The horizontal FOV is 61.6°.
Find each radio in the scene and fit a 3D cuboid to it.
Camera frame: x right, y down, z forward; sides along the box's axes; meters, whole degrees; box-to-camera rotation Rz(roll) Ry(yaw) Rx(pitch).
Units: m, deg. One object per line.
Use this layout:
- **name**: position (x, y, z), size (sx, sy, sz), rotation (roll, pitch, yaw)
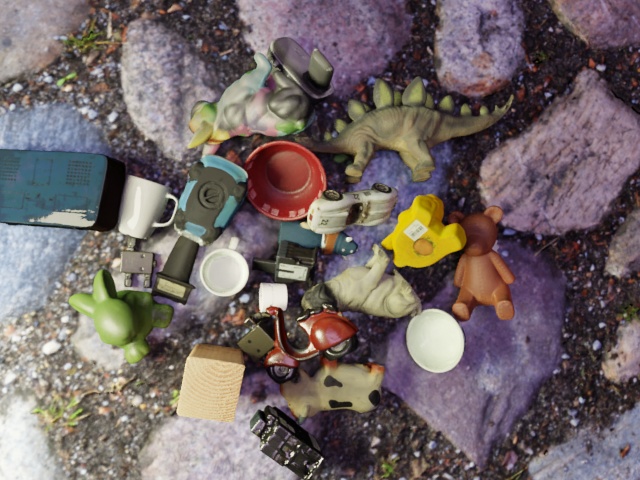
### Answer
- **radio**: position (-0.467, -0.086, 0.938), size (0.230, 0.073, 0.131), rotation (4, 85, 8)

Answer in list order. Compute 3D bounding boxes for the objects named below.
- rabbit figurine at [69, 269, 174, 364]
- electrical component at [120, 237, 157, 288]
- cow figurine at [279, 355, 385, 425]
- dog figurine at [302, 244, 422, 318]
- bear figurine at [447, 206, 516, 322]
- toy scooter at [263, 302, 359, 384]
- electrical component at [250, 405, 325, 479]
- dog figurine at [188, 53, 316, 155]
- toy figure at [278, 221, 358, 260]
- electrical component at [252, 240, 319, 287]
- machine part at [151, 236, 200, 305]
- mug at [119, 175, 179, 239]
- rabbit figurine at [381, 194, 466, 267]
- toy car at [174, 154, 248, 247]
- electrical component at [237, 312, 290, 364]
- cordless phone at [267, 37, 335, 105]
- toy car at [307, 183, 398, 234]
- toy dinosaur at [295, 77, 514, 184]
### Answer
- **rabbit figurine**: position (-0.337, 0.124, 0.919), size (0.121, 0.170, 0.159), rotation (-45, 94, -11)
- **electrical component**: position (-0.338, 0.042, 1.001), size (0.063, 0.021, 0.094), rotation (3, 84, -9)
- **cow figurine**: position (0.020, 0.284, 1.011), size (0.195, 0.085, 0.127), rotation (8, 78, -9)
- **dog figurine**: position (0.080, 0.122, 1.034), size (0.190, 0.121, 0.172), rotation (-39, 85, 3)
- **bear figurine**: position (0.309, 0.042, 1.035), size (0.120, 0.132, 0.195), rotation (-4, 115, 23)
- **toy scooter**: position (-0.028, 0.165, 0.966), size (0.184, 0.075, 0.135), rotation (-24, 82, 2)
- **electrical component**: position (-0.065, 0.359, 0.971), size (0.134, 0.115, 0.058), rotation (38, 82, -5)
- **dog figurine**: position (-0.140, -0.220, 1.002), size (0.219, 0.108, 0.192), rotation (-45, 75, 0)
- **toy figure**: position (-0.002, -0.003, 1.039), size (0.154, 0.064, 0.058), rotation (9, 68, -8)
- **electrical component**: position (-0.065, 0.044, 1.014), size (0.119, 0.074, 0.048), rotation (7, 42, 2)
- **machine part**: position (-0.261, 0.048, 1.006), size (0.084, 0.039, 0.138), rotation (16, 84, 0)
- **mug**: position (-0.316, -0.054, 0.986), size (0.110, 0.081, 0.107), rotation (19, 91, 1)
- **rabbit figurine**: position (0.201, -0.019, 1.039), size (0.122, 0.173, 0.162), rotation (30, 126, -5)
- **toy car**: position (-0.196, -0.070, 0.992), size (0.109, 0.103, 0.161), rotation (23, 90, 1)
- **electrical component**: position (-0.107, 0.187, 1.018), size (0.102, 0.045, 0.078), rotation (40, 109, -1)
- **cordless phone**: position (-0.034, -0.330, 1.001), size (0.089, 0.184, 0.146), rotation (-41, 93, -5)
- **toy car**: position (0.068, -0.059, 1.024), size (0.202, 0.073, 0.056), rotation (-10, 43, -30)
- **toy dinosaur**: position (0.180, -0.219, 1.068), size (0.471, 0.105, 0.198), rotation (-4, 83, -13)
